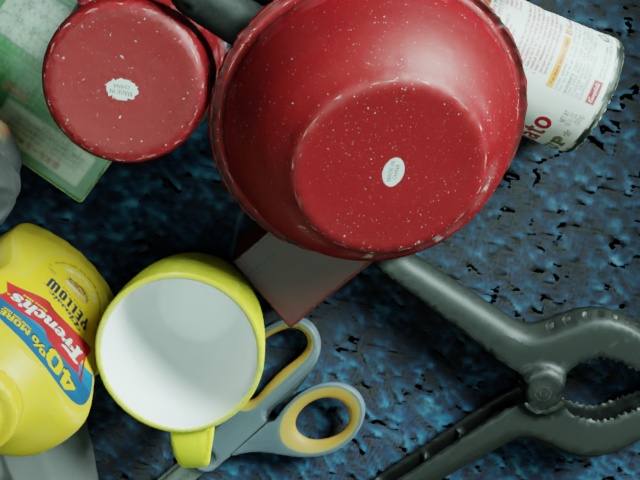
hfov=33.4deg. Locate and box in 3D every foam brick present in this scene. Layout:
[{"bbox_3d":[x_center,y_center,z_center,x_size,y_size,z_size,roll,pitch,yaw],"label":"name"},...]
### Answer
[{"bbox_3d":[-0.004,0.001,0.605,0.078,0.051,0.053,-38,102,10],"label":"foam brick"}]

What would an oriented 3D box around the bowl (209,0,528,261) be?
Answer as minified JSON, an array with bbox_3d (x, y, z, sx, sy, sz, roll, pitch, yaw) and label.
[{"bbox_3d":[0.028,-0.046,0.512,0.162,0.055,0.162,-4,123,-6],"label":"bowl"}]

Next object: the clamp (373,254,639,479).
[{"bbox_3d":[0.124,0.093,0.638,0.210,0.036,0.165,7,108,0],"label":"clamp"}]

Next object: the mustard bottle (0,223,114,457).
[{"bbox_3d":[-0.156,0.058,0.550,0.058,0.191,0.096,-34,103,10],"label":"mustard bottle"}]

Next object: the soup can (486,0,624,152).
[{"bbox_3d":[0.099,-0.096,0.566,0.102,0.068,0.068,22,105,-6],"label":"soup can"}]

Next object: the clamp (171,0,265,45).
[{"bbox_3d":[-0.009,-0.095,0.552,0.039,0.120,0.171,-14,113,47],"label":"clamp"}]

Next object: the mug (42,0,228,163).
[{"bbox_3d":[-0.099,-0.098,0.546,0.093,0.081,0.117,-19,108,4],"label":"mug"}]

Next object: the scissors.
[{"bbox_3d":[-0.049,0.138,0.661,0.096,0.016,0.202,33,104,-2],"label":"scissors"}]
